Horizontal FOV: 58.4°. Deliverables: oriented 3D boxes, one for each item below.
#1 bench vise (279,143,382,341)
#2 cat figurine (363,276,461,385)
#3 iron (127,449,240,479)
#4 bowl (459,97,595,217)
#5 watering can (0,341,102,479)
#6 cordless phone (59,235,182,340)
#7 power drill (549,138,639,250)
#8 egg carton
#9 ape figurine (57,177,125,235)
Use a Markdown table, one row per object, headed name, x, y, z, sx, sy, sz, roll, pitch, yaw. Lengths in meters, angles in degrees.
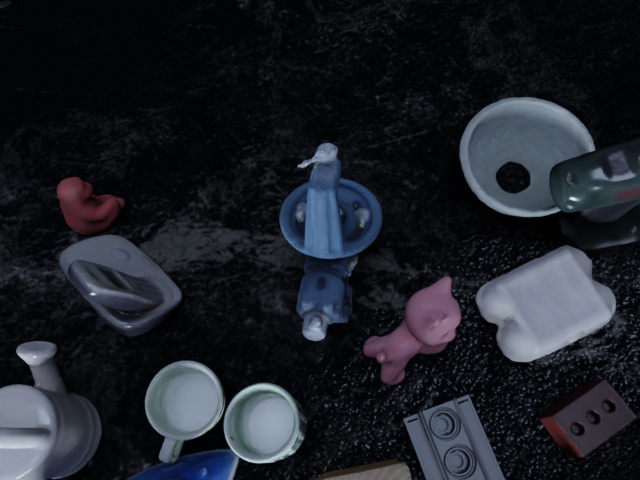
| name | x | y | z | sx | sy | sz | roll | pitch | yaw |
| --- | --- | --- | --- | --- | --- | --- | --- | --- | --- |
| bench vise | 0.018 | 0.000 | 0.649 | 0.121 | 0.220 | 0.207 | -11 | 70 | 1 |
| cat figurine | 0.111 | 0.104 | 0.660 | 0.128 | 0.118 | 0.067 | -37 | 72 | -9 |
| iron | -0.203 | 0.306 | 0.598 | 0.258 | 0.141 | 0.118 | -38 | 72 | -9 |
| bowl | 0.261 | -0.097 | 0.743 | 0.167 | 0.075 | 0.167 | -1 | 70 | 4 |
| watering can | -0.325 | 0.200 | 0.617 | 0.101 | 0.194 | 0.173 | -13 | 70 | 0 |
| cordless phone | -0.254 | 0.038 | 0.674 | 0.147 | 0.185 | 0.094 | 37 | 77 | 16 |
| power drill | 0.367 | -0.061 | 0.652 | 0.229 | 0.208 | 0.075 | -11 | 70 | 0 |
| egg carton | 0.269 | 0.077 | 0.683 | 0.150 | 0.069 | 0.107 | -26 | 70 | -5 |
| ape figurine | -0.314 | -0.052 | 0.761 | 0.077 | 0.092 | 0.076 | 40 | 78 | 16 |
